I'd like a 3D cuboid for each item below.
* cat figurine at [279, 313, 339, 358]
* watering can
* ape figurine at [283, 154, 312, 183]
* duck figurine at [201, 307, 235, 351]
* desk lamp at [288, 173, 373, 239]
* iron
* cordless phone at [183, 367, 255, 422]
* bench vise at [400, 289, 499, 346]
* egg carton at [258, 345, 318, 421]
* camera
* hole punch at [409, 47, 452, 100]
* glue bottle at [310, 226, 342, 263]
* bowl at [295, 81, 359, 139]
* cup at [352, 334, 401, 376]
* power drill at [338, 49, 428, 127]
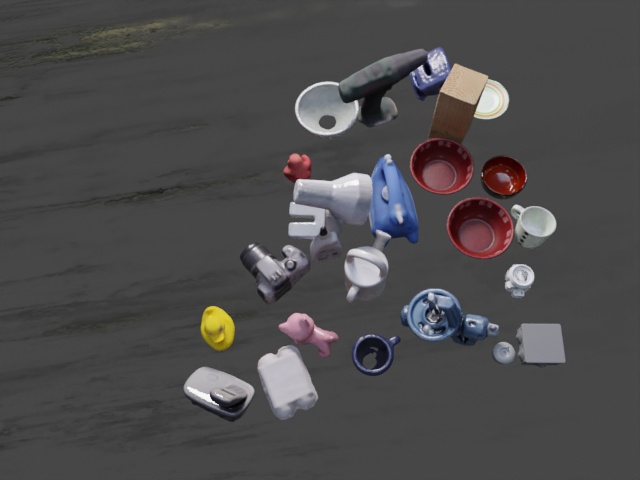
[{"bbox_3d":[-0.024,0.207,1.292,0.127,0.118,0.067,21,71,10],"label":"cat figurine"},{"bbox_3d":[0.106,0.058,1.304,0.101,0.194,0.173,5,69,4],"label":"watering can"},{"bbox_3d":[-0.057,-0.188,1.460,0.078,0.092,0.076,-18,69,-5],"label":"ape figurine"},{"bbox_3d":[-0.242,0.198,1.320,0.077,0.086,0.104,-21,69,-6],"label":"duck figurine"},{"bbox_3d":[0.019,-0.078,1.349,0.203,0.213,0.118,0,69,2],"label":"desk lamp"},{"bbox_3d":[0.174,-0.119,1.398,0.118,0.141,0.258,-8,69,-1],"label":"iron"},{"bbox_3d":[-0.224,0.321,1.219,0.147,0.185,0.094,18,71,9],"label":"cordless phone"},{"bbox_3d":[0.287,0.156,1.246,0.207,0.220,0.121,-3,69,1],"label":"bench vise"},{"bbox_3d":[-0.075,0.317,1.277,0.107,0.069,0.150,-23,70,-7],"label":"egg carton"},{"bbox_3d":[-0.115,0.057,1.363,0.143,0.101,0.136,-41,73,-13],"label":"camera"},{"bbox_3d":[0.297,-0.451,1.549,0.101,0.091,0.108,-14,69,-3],"label":"hole punch"},{"bbox_3d":[0.012,0.005,1.339,0.078,0.173,0.037,-12,69,-2],"label":"glue bottle"},{"bbox_3d":[0.020,-0.332,1.522,0.167,0.075,0.167,-1,69,2],"label":"bowl"},{"bbox_3d":[0.126,0.256,1.280,0.118,0.095,0.091,-32,71,-10],"label":"cup"},{"bbox_3d":[0.158,-0.386,1.466,0.229,0.208,0.075,-21,69,-6],"label":"power drill"}]
